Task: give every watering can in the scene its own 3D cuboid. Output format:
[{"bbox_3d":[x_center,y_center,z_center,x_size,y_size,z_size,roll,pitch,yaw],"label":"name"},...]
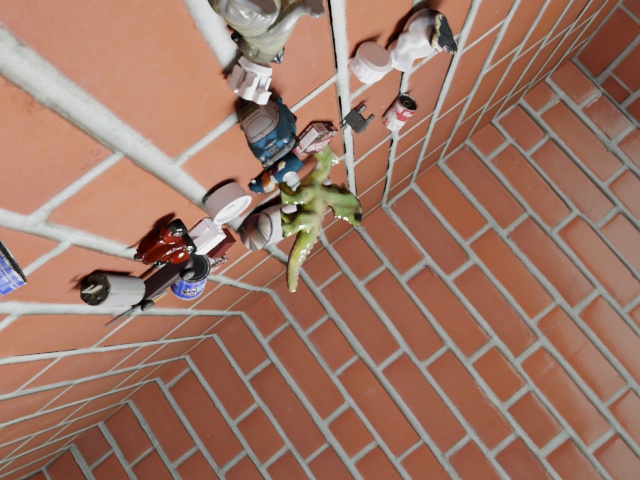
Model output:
[{"bbox_3d":[-0.118,-0.075,1.605,0.227,0.105,0.341,-25,165,-49],"label":"watering can"}]

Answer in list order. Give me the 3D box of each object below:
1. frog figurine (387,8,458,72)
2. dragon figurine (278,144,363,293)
[{"bbox_3d":[0.212,-0.452,1.170,0.159,0.121,0.140,0,-153,39],"label":"frog figurine"},{"bbox_3d":[0.004,-0.072,1.428,0.243,0.412,0.121,-5,175,-10],"label":"dragon figurine"}]
